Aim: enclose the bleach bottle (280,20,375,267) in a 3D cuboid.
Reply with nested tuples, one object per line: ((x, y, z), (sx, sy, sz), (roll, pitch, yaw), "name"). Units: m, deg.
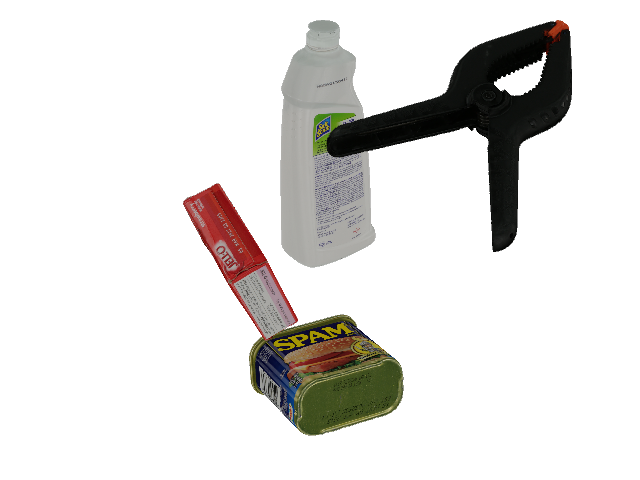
((0.008, -0.099, 1.065), (0.102, 0.251, 0.068), (-24, 41, -31), "bleach bottle")

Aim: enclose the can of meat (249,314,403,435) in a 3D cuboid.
((0.005, 0.109, 0.867), (0.102, 0.057, 0.084), (-13, 26, -25), "can of meat")

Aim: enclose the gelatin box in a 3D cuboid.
((-0.052, 0.015, 0.703), (0.030, 0.073, 0.089), (-31, -32, -4), "gelatin box")

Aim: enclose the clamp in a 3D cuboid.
((0.132, -0.089, 0.805), (0.165, 0.209, 0.036), (40, -22, 28), "clamp")
